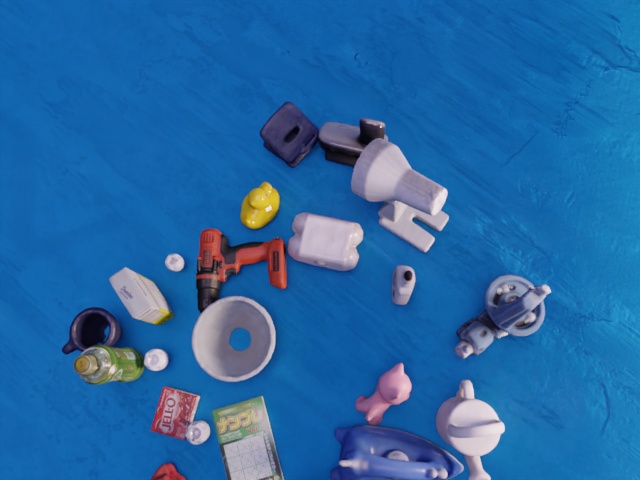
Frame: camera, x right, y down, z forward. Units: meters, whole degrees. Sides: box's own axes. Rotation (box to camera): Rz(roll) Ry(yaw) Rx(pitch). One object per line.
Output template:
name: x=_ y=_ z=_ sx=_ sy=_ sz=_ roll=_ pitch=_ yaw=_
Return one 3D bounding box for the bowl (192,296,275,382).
bowl: x=-0.168 y=0.200 z=1.155 sx=0.167 sy=0.075 sz=0.167 roll=0 pitch=78 yaw=2

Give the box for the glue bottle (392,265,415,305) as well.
glue bottle: x=0.165 y=0.081 z=1.118 sx=0.037 sy=0.173 sz=0.078 roll=5 pitch=78 yaw=4

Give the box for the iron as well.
iron: x=0.149 y=0.418 z=1.063 sx=0.258 sy=0.141 sz=0.119 roll=5 pitch=78 yaw=3

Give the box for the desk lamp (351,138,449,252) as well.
desk lamp: x=0.165 y=-0.089 z=1.134 sx=0.203 sy=0.213 sz=0.118 roll=33 pitch=81 yaw=9

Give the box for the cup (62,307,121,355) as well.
cup: x=-0.452 y=0.194 z=1.156 sx=0.118 sy=0.095 sz=0.091 roll=-37 pitch=79 yaw=-6

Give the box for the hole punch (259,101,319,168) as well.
hole punch: x=-0.062 y=-0.228 z=1.234 sx=0.101 sy=0.091 sz=0.109 roll=39 pitch=82 yaw=9

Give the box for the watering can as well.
watering can: x=0.280 y=0.350 z=1.046 sx=0.101 sy=0.194 sz=0.173 roll=-25 pitch=78 yaw=-3

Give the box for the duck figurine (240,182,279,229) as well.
duck figurine: x=-0.131 y=-0.077 z=1.207 sx=0.077 sy=0.086 sz=0.105 roll=32 pitch=81 yaw=8

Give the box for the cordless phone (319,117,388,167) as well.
cordless phone: x=0.069 y=-0.223 z=1.180 sx=0.147 sy=0.185 sz=0.094 roll=11 pitch=79 yaw=5

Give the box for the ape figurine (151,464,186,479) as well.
ape figurine: x=-0.297 y=0.470 z=1.093 sx=0.076 sy=0.092 sz=0.078 roll=-7 pitch=78 yaw=1

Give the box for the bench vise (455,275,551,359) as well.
bench vise: x=0.352 y=0.151 z=1.073 sx=0.121 sy=0.220 sz=0.207 roll=31 pitch=81 yaw=8

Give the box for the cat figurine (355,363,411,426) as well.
cat figurine: x=0.128 y=0.299 z=1.101 sx=0.067 sy=0.118 sz=0.128 roll=43 pitch=83 yaw=10

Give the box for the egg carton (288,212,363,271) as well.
egg carton: x=0.011 y=0.004 z=1.193 sx=0.150 sy=0.069 sz=0.107 roll=11 pitch=79 yaw=4
